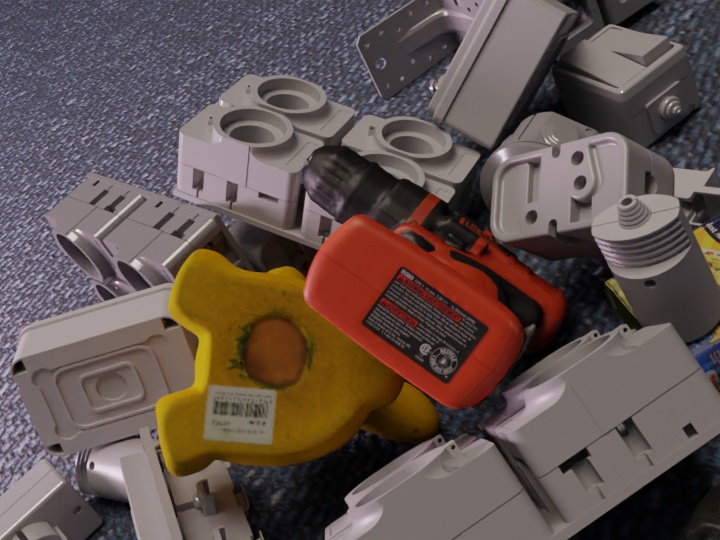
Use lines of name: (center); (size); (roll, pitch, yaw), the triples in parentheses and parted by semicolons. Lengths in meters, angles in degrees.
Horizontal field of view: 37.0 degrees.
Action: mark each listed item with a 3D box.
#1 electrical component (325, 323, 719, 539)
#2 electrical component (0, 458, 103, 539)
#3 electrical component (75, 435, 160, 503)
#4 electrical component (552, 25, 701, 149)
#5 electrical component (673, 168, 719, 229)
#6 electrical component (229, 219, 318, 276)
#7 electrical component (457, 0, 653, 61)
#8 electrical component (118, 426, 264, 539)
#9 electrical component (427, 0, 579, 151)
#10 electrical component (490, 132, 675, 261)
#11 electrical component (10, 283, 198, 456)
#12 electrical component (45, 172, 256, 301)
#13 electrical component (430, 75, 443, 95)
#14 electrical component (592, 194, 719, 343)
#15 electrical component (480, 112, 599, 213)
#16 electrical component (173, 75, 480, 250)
electrical component: (0.072, 0.097, 0.521); (0.186, 0.060, 0.105); (-33, -4, -5)
electrical component: (-0.205, 0.176, 0.679); (0.083, 0.047, 0.076); (-43, 37, -18)
electrical component: (-0.156, 0.129, 0.705); (0.081, 0.043, 0.043); (1, 46, 36)
electrical component: (0.192, -0.132, 0.765); (0.062, 0.061, 0.096); (-37, 36, -10)
electrical component: (0.188, -0.028, 0.657); (0.081, 0.042, 0.063); (12, 56, 44)
electrical component: (-0.054, -0.031, 0.822); (0.095, 0.053, 0.059); (-45, 38, -21)
electrical component: (0.159, -0.250, 0.937); (0.105, 0.060, 0.186); (-35, 35, -7)
electrical component: (-0.093, 0.152, 0.613); (0.063, 0.078, 0.121); (-14, 32, -15)
electrical component: (0.106, -0.150, 0.778); (0.108, 0.056, 0.109); (-62, -8, 19)
electrical component: (0.131, -0.039, 0.626); (0.095, 0.059, 0.053); (-10, 69, 47)
electrical component: (-0.159, 0.063, 0.700); (0.113, 0.078, 0.057); (-17, 24, -1)
electrical component: (-0.153, -0.001, 0.811); (0.186, 0.105, 0.060); (19, 57, 47)
electrical component: (0.092, -0.150, 0.877); (0.078, 0.040, 0.040); (7, 49, 41)
electrical component: (0.145, -0.005, 0.529); (0.043, 0.081, 0.043); (-23, 36, 18)
electrical component: (0.124, -0.060, 0.710); (0.080, 0.080, 0.051); (1, 40, 37)
electrical component: (-0.022, -0.071, 0.752); (0.186, 0.060, 0.105); (21, 39, 13)
